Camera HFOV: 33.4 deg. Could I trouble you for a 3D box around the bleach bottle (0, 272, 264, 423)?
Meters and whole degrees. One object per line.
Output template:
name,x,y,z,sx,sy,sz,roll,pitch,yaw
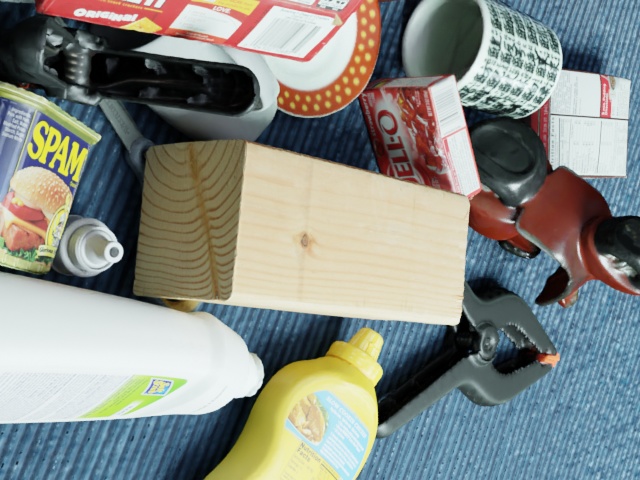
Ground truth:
bleach bottle,-0.135,0.068,0.593,0.250,0.103,0.068,15,52,-47

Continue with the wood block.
wood block,-0.004,0.001,0.671,0.205,0.090,0.091,10,83,-46

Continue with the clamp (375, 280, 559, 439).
clamp,0.115,0.069,0.828,0.209,0.036,0.164,7,90,-42

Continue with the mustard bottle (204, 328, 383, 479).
mustard bottle,-0.013,0.140,0.714,0.096,0.058,0.191,49,65,-33

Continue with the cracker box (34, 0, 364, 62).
cracker box,-0.081,-0.204,0.549,0.163,0.072,0.214,2,58,-40

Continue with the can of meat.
can of meat,-0.164,-0.031,0.550,0.102,0.057,0.084,45,62,-78

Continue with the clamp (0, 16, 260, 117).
clamp,-0.125,-0.087,0.521,0.120,0.172,0.039,16,86,-46

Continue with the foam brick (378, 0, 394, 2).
foam brick,0.065,-0.206,0.750,0.078,0.051,0.053,-35,117,-32

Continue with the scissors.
scissors,-0.112,-0.031,0.641,0.201,0.016,0.096,45,62,-34

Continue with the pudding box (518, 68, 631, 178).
pudding box,0.212,-0.096,0.893,0.113,0.039,0.090,-1,96,-38

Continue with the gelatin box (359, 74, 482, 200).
gelatin box,0.070,-0.070,0.753,0.030,0.073,0.089,-30,113,-33

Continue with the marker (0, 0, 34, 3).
marker,-0.179,-0.138,0.574,0.120,0.020,0.020,-5,97,-40
